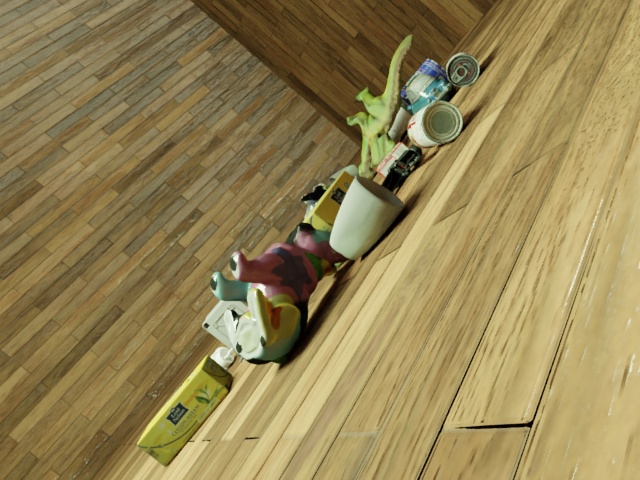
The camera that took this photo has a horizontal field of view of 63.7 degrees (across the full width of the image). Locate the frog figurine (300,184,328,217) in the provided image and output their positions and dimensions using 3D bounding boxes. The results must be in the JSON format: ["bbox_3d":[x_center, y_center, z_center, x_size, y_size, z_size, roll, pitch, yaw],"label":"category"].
[{"bbox_3d":[0.005,-0.082,1.625,0.140,0.123,0.155,-66,-21,-46],"label":"frog figurine"}]

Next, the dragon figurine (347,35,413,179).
[{"bbox_3d":[0.174,-0.303,1.350,0.401,0.122,0.248,117,148,-56],"label":"dragon figurine"}]
